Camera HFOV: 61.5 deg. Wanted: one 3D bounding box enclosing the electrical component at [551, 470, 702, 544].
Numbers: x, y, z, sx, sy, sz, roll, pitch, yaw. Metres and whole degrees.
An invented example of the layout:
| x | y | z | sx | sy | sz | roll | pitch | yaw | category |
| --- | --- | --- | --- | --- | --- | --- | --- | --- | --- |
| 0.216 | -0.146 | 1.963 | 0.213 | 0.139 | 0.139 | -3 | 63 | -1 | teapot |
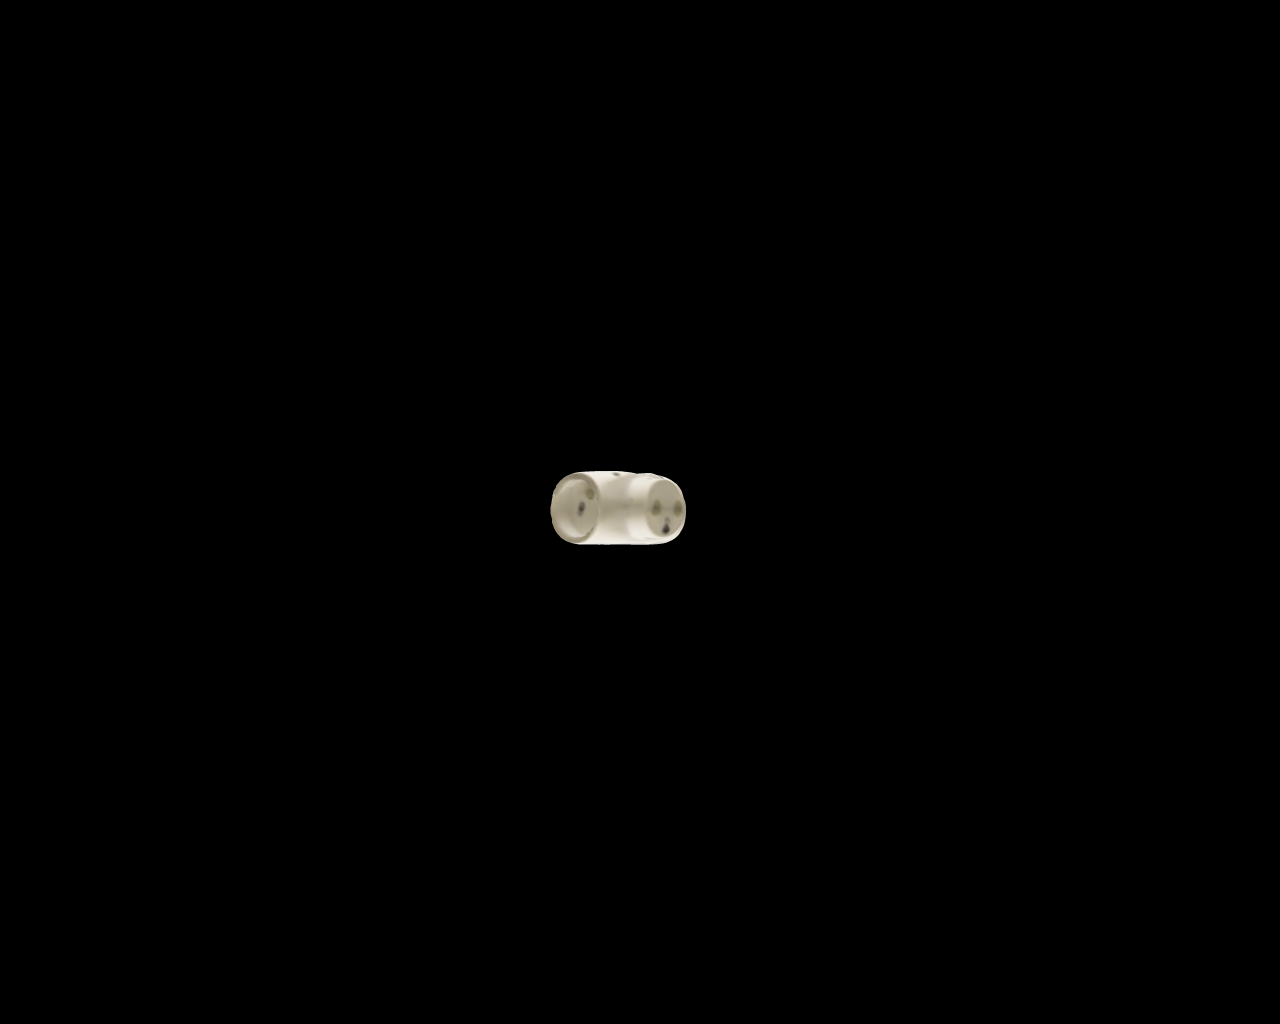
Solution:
| x | y | z | sx | sy | sz | roll | pitch | yaw | category |
| --- | --- | --- | --- | --- | --- | --- | --- | --- | --- |
| 0.001 | -0.003 | 0.650 | 0.079 | 0.043 | 0.077 | -2 | -3 | 43 | electrical component |
